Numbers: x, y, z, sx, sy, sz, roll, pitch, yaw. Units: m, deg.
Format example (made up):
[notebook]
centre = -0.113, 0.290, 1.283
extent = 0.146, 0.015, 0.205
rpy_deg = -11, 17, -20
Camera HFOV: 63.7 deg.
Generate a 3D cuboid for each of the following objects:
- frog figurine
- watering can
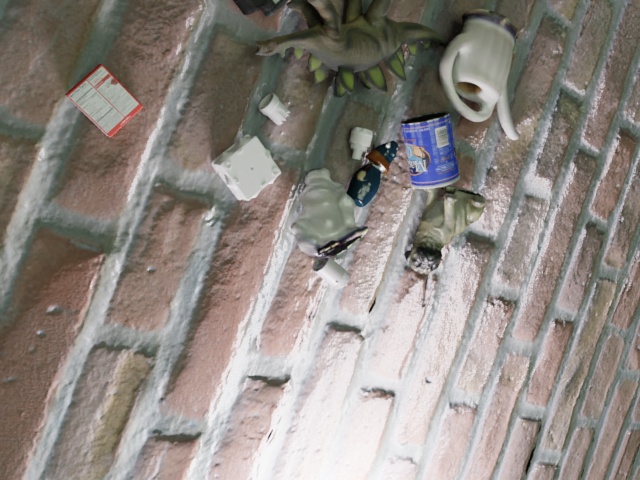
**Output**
[frog figurine]
centre = 0.003, -0.050, 0.995
extent = 0.138, 0.121, 0.161
rpy_deg = -28, 73, -6
[watering can]
centre = 0.374, -0.363, 1.139
extent = 0.346, 0.104, 0.224
rpy_deg = 15, 90, -44
